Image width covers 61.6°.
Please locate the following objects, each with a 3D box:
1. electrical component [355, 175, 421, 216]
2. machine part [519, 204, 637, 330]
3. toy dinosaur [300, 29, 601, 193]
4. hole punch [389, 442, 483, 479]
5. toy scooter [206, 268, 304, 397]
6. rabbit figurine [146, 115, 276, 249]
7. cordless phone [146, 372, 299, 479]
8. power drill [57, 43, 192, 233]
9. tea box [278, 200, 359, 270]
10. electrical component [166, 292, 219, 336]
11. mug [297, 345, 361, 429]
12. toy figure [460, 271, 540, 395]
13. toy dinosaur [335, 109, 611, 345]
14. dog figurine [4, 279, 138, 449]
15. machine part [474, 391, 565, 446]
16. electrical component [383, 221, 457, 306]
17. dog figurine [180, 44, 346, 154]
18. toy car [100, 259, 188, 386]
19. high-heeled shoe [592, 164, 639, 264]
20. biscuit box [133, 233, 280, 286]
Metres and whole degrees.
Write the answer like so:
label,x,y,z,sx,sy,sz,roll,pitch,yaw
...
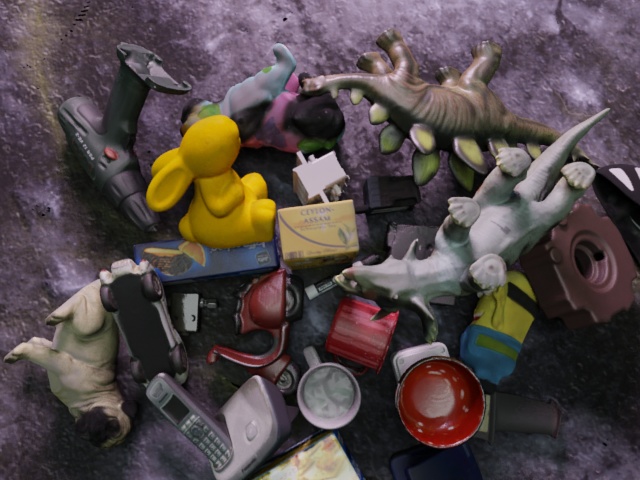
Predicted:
label,x,y,z,sx,sy,sz,roll,pitch,yaw
electrical component,0.082,-0.063,0.784,0.119,0.075,0.047,-5,84,2
machine part,0.362,0.035,0.747,0.179,0.056,0.179,8,70,-24
toy dinosaur,0.202,-0.171,0.761,0.471,0.105,0.198,3,76,-15
hole punch,0.167,0.334,0.727,0.116,0.092,0.142,-18,80,-6
toy scooter,-0.091,0.130,0.760,0.135,0.075,0.183,3,87,2
rabbit figurine,-0.143,-0.082,0.709,0.162,0.173,0.122,-5,40,-4
cordless phone,-0.135,0.221,0.715,0.184,0.089,0.146,41,115,2
power drill,-0.265,-0.153,0.764,0.232,0.086,0.207,46,122,13
tea box,-0.001,-0.002,0.727,0.098,0.169,0.068,-7,84,-2
electrical component,-0.196,0.108,0.787,0.094,0.021,0.063,0,83,-1
mug,0.005,0.197,0.733,0.081,0.107,0.109,-31,79,-5
toy figure,0.251,0.128,0.756,0.089,0.082,0.180,24,75,-16
toy dinosaur,0.217,-0.009,0.688,0.405,0.192,0.131,-32,75,-20
dog figurine,-0.303,0.172,0.751,0.172,0.121,0.190,-45,99,-2
machine part,0.272,0.249,0.762,0.139,0.039,0.084,3,74,2
electrical component,0.156,0.036,0.779,0.134,0.058,0.115,6,85,1
dog figurine,-0.095,-0.158,0.783,0.219,0.108,0.191,-42,87,-1
toy car,-0.239,0.119,0.738,0.073,0.056,0.201,-15,109,-2
high-heeled shoe,0.463,0.007,0.758,0.145,0.086,0.249,11,64,-19
biscuit box,-0.160,0.026,0.778,0.203,0.059,0.062,-8,83,-1
